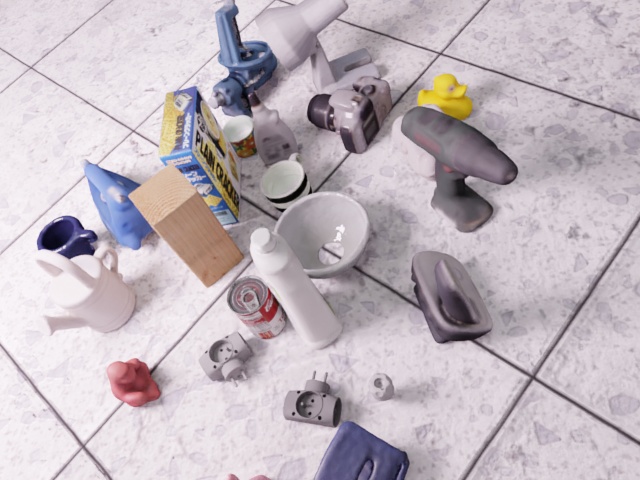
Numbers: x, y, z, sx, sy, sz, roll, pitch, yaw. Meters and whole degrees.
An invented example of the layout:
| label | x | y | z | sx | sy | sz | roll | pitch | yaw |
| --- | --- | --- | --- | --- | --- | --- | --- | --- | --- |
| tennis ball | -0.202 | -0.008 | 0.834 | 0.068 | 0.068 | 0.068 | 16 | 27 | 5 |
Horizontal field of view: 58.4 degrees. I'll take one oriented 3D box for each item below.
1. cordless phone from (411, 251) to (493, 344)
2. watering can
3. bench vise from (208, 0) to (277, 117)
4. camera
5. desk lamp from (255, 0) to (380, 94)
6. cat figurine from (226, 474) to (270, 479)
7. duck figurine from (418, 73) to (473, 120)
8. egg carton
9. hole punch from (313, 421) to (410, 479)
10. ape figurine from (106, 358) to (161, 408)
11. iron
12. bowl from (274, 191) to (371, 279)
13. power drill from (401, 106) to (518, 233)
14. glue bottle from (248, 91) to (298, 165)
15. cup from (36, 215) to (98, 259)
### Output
| label | x | y | z | sx | sy | sz | roll | pitch | yaw |
| --- | --- | --- | --- | --- | --- | --- | --- | --- | --- |
| cordless phone | 0.181 | 0.057 | 0.818 | 0.094 | 0.185 | 0.147 | -24 | 54 | 1 |
| watering can | -0.410 | 0.083 | 0.976 | 0.100 | 0.194 | 0.173 | -5 | 57 | 14 |
| bench vise | -0.167 | -0.373 | 1.181 | 0.121 | 0.220 | 0.207 | -1 | 58 | 17 |
| camera | 0.051 | -0.261 | 1.116 | 0.136 | 0.101 | 0.143 | 21 | 66 | 28 |
| desk lamp | -0.004 | -0.396 | 1.151 | 0.203 | 0.214 | 0.117 | -23 | 54 | 2 |
| cat figurine | -0.095 | 0.366 | 0.744 | 0.067 | 0.118 | 0.127 | -24 | 54 | 1 |
| duck figurine | 0.233 | -0.276 | 1.079 | 0.104 | 0.086 | 0.077 | 15 | 64 | 25 |
| egg carton | 0.197 | -0.179 | 1.037 | 0.107 | 0.069 | 0.150 | -28 | 54 | -2 |
| hole punch | 0.056 | 0.307 | 0.752 | 0.100 | 0.091 | 0.109 | 19 | 65 | 27 |
| ape figurine | -0.307 | 0.223 | 0.917 | 0.076 | 0.092 | 0.078 | -4 | 57 | 15 |
| iron | -0.409 | -0.096 | 1.124 | 0.119 | 0.142 | 0.257 | -45 | 57 | -13 |
| bowl | 0.009 | 0.003 | 0.973 | 0.167 | 0.075 | 0.167 | -8 | 56 | 12 |
| power drill | 0.220 | -0.107 | 0.898 | 0.076 | 0.209 | 0.229 | -37 | 55 | -8 |
| glue bottle | -0.099 | -0.216 | 1.088 | 0.078 | 0.173 | 0.037 | -17 | 55 | 6 |
| cup | -0.464 | 0.011 | 1.100 | 0.117 | 0.095 | 0.091 | -6 | 57 | 13 |
